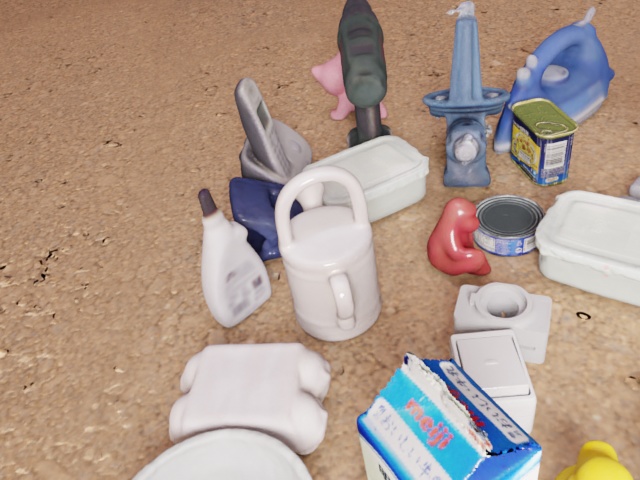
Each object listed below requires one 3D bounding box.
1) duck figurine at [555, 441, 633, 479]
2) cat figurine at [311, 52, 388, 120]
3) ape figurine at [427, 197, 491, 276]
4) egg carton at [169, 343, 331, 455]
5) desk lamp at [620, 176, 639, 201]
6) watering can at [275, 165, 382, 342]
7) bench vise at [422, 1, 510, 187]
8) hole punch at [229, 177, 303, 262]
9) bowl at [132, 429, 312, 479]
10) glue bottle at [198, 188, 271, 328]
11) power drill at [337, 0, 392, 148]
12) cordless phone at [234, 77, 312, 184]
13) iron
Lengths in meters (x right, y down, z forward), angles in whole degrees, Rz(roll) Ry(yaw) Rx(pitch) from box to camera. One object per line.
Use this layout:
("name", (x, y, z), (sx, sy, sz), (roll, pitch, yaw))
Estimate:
("duck figurine", (0.201, 0.197, 0.413), (0.077, 0.086, 0.104), (5, 42, 18))
("cat figurine", (0.049, -0.265, 0.981), (0.127, 0.118, 0.067), (25, 51, 36))
("ape figurine", (0.162, -0.008, 0.664), (0.076, 0.092, 0.078), (4, 41, 18))
("egg carton", (-0.064, 0.152, 0.540), (0.150, 0.069, 0.107), (-4, 40, 9))
("desk lamp", (0.438, -0.089, 0.604), (0.202, 0.214, 0.118), (27, 52, 37))
("watering can", (0.003, 0.003, 0.606), (0.101, 0.194, 0.172), (-29, 42, -21))
("bench vise", (0.210, -0.194, 0.778), (0.121, 0.220, 0.207), (-11, 39, 0))
("hole punch", (-0.064, -0.036, 0.750), (0.101, 0.091, 0.108), (-13, 39, -3))
("bowl", (-0.076, 0.236, 0.437), (0.167, 0.075, 0.167), (-6, 39, 5))
("glue bottle", (-0.104, 0.015, 0.632), (0.037, 0.173, 0.078), (27, 52, 37))
("power drill", (0.067, -0.234, 0.867), (0.075, 0.209, 0.229), (-7, 39, 5))
("cordless phone", (-0.072, -0.160, 0.828), (0.094, 0.185, 0.147), (-4, 40, 9))
("iron", (0.349, -0.248, 0.873), (0.259, 0.142, 0.118), (-36, 45, -28))
